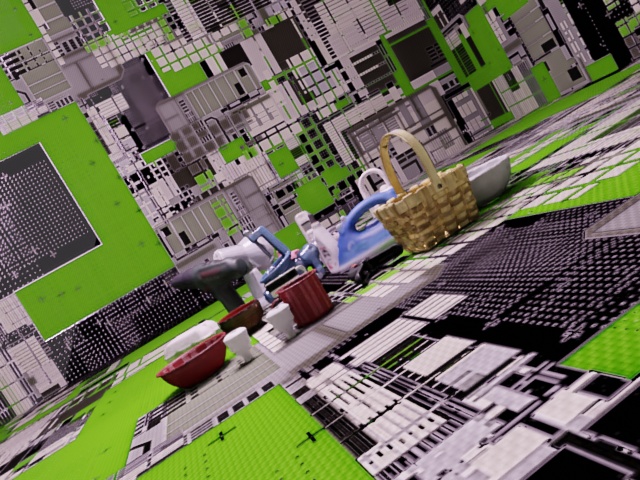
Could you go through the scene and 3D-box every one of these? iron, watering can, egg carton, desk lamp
[{"bbox_3d":[0.129,-0.039,1.448,0.258,0.141,0.118,-30,4,2],"label":"iron"},{"bbox_3d":[0.184,-0.119,1.682,0.101,0.194,0.173,-30,4,1],"label":"watering can"},{"bbox_3d":[-0.319,0.264,1.456,0.150,0.069,0.107,-30,4,10],"label":"egg carton"},{"bbox_3d":[-0.210,0.098,1.703,0.117,0.213,0.204,-26,6,47],"label":"desk lamp"}]

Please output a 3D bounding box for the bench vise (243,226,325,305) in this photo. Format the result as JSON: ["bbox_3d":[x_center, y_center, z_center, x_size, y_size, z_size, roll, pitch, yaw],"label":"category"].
[{"bbox_3d":[-0.103,0.042,1.576,0.208,0.220,0.121,-33,5,-32],"label":"bench vise"}]

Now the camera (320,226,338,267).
[{"bbox_3d":[0.069,-0.002,1.741,0.143,0.101,0.137,-26,6,46],"label":"camera"}]

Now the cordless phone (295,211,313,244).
[{"bbox_3d":[0.012,-0.027,1.861,0.147,0.185,0.094,-31,4,-7],"label":"cordless phone"}]

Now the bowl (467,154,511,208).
[{"bbox_3d":[0.354,-0.117,1.263,0.167,0.075,0.167,-30,4,3],"label":"bowl"}]

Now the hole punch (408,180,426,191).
[{"bbox_3d":[0.300,-0.119,1.571,0.109,0.091,0.101,-31,4,-12],"label":"hole punch"}]

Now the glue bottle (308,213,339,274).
[{"bbox_3d":[0.014,0.005,1.512,0.037,0.173,0.078,-33,5,-30],"label":"glue bottle"}]

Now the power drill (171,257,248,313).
[{"bbox_3d":[-0.269,0.149,1.528,0.229,0.208,0.076,-28,4,24],"label":"power drill"}]

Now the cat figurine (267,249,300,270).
[{"bbox_3d":[-0.111,0.086,1.825,0.127,0.118,0.067,-28,4,24],"label":"cat figurine"}]
